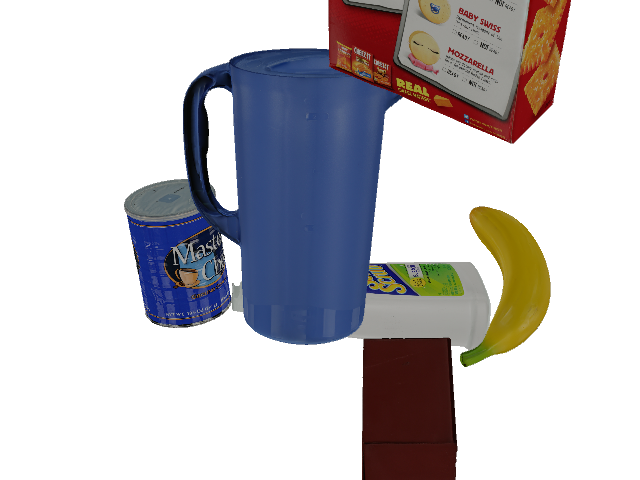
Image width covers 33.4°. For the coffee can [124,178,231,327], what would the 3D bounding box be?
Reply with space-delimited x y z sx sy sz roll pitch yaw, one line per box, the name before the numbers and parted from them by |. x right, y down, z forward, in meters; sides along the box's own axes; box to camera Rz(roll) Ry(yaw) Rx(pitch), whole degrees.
coffee can | -0.161 0.014 1.218 0.103 0.140 0.103 -5 26 2

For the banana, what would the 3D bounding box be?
banana | 0.153 0.028 0.876 0.070 0.037 0.197 2 36 10

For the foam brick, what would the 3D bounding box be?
foam brick | 0.049 0.099 0.600 0.051 0.053 0.078 0 43 3

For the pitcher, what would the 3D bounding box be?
pitcher | -0.023 -0.040 0.915 0.144 0.243 0.149 -15 26 -40

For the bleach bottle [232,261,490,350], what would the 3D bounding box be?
bleach bottle | 0.037 0.063 1.077 0.250 0.068 0.102 1 28 -6

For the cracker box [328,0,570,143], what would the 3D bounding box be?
cracker box | 0.088 -0.193 0.727 0.164 0.214 0.072 28 50 27
